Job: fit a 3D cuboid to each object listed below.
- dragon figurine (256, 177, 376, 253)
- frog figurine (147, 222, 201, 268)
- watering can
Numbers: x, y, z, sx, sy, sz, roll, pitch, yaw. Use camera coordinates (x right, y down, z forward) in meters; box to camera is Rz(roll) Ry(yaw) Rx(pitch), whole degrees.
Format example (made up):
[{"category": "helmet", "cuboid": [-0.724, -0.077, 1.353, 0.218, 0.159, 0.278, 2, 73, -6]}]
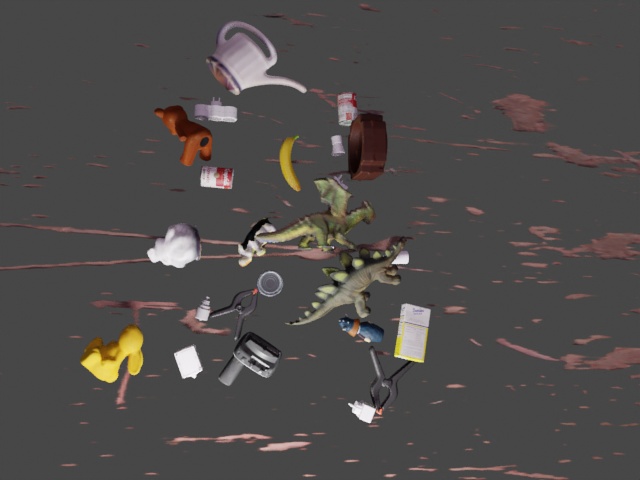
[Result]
[{"category": "dragon figurine", "cuboid": [0.005, -0.085, 1.680, 0.409, 0.121, 0.245, 9, 80, -22]}, {"category": "frog figurine", "cuboid": [-0.455, 0.019, 1.606, 0.160, 0.124, 0.136, -9, 106, -21]}, {"category": "watering can", "cuboid": [-0.226, -0.570, 1.716, 0.226, 0.103, 0.347, -44, 91, -10]}]
